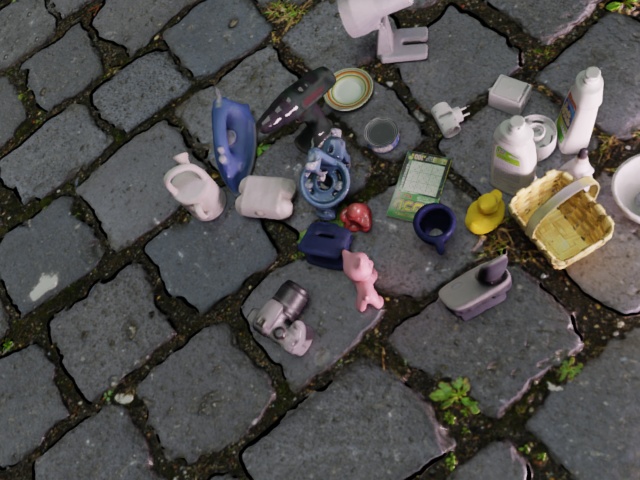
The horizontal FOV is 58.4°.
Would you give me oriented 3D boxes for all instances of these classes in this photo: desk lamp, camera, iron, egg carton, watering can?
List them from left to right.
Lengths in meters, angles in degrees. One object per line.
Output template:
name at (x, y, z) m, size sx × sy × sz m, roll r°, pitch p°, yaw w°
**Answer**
watering can at (-0.315, -0.133, 1.395) m, size 0.101 × 0.194 × 0.172 m, roll -44°, pitch 65°, yaw -5°
iron at (-0.233, -0.250, 1.449) m, size 0.118 × 0.142 × 0.258 m, roll -10°, pitch 67°, yaw 10°
egg carton at (-0.133, -0.103, 1.406) m, size 0.150 × 0.069 × 0.107 m, roll 4°, pitch 70°, yaw 16°
camera at (-0.074, 0.164, 1.269) m, size 0.142 × 0.101 × 0.137 m, roll 30°, pitch 79°, yaw 23°
desk lamp at (0.160, -0.550, 1.427) m, size 0.203 × 0.214 × 0.118 m, roll -2°, pitch 69°, yaw 14°

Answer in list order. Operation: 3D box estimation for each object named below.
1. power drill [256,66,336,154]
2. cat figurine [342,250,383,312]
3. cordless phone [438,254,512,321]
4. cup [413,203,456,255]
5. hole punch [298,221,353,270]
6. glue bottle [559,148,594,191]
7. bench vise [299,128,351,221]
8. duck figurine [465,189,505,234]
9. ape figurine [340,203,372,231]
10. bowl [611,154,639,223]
power drill at (-0.041, -0.298, 1.383) m, size 0.075 × 0.209 × 0.230 m, roll 37°, pitch 82°, yaw 24°
cat figurine at (0.090, 0.082, 1.251) m, size 0.067 × 0.118 × 0.127 m, roll -16°, pitch 66°, yaw 8°
cordless phone at (0.314, 0.084, 1.157) m, size 0.147 × 0.185 × 0.094 m, roll -33°, pitch 65°, yaw 0°
cup at (0.257, -0.012, 1.258) m, size 0.091 × 0.095 × 0.117 m, roll -13°, pitch 66°, yaw 9°
hole punch at (0.012, 0.005, 1.316) m, size 0.108 × 0.091 × 0.101 m, roll 11°, pitch 72°, yaw 18°
glue bottle at (0.538, -0.145, 1.196) m, size 0.037 × 0.173 × 0.078 m, roll -42°, pitch 65°, yaw -4°
bench vise at (0.002, -0.174, 1.317) m, size 0.121 × 0.220 × 0.207 m, roll -11°, pitch 67°, yaw 10°
duck figurine at (0.363, -0.067, 1.258) m, size 0.104 × 0.086 × 0.077 m, roll -46°, pitch 66°, yaw -6°
ape figurine at (0.084, -0.058, 1.321) m, size 0.076 × 0.092 × 0.077 m, roll -44°, pitch 65°, yaw -5°
bowl at (0.691, -0.095, 1.192) m, size 0.167 × 0.075 × 0.167 m, roll -5°, pitch 68°, yaw 12°
